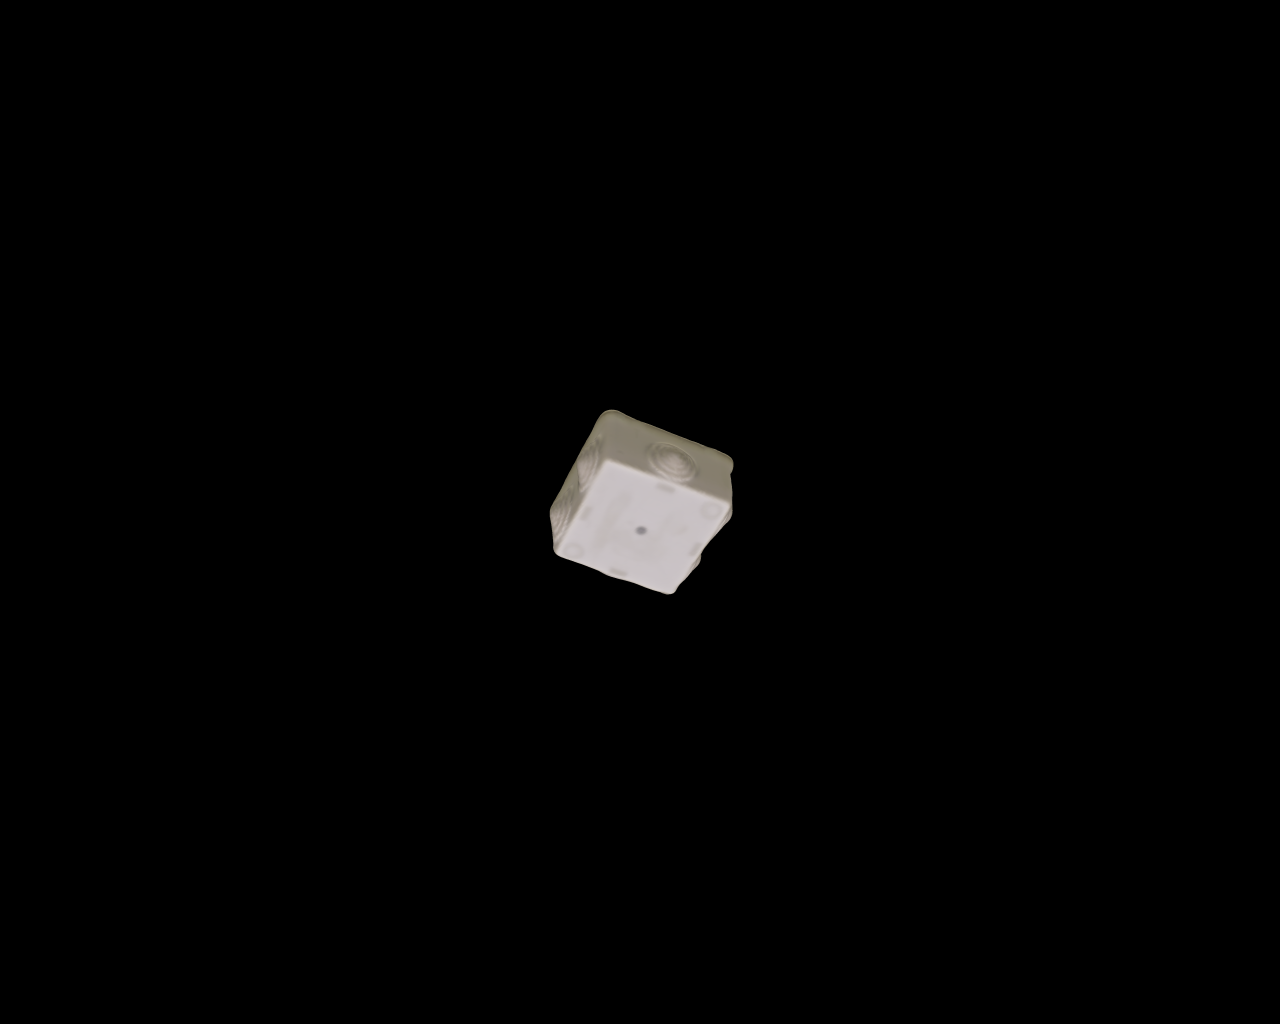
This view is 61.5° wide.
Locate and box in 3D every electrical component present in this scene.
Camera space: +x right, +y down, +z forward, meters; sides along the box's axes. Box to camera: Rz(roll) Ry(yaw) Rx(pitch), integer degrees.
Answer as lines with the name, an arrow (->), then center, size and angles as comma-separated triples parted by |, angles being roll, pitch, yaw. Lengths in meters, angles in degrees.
electrical component -> 0.001, -0.003, 0.650 | 0.100, 0.099, 0.048 | 21, 36, -16
